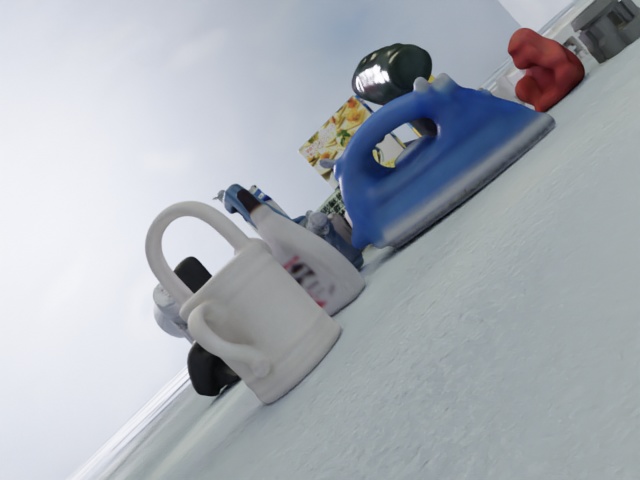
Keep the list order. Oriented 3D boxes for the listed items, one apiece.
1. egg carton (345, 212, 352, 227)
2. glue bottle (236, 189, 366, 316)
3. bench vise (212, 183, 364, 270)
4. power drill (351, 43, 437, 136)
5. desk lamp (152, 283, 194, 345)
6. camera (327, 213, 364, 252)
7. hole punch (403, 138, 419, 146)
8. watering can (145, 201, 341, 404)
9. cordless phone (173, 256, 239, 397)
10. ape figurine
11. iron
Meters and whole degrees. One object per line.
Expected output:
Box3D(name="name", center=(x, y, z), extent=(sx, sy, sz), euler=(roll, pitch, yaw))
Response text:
Box3D(name="egg carton", center=(0.095, -0.050, 0.863), extent=(0.107, 0.069, 0.150), euler=(-44, 2, -8))
Box3D(name="glue bottle", center=(-0.031, 0.009, 0.638), extent=(0.078, 0.173, 0.037), euler=(-41, 3, 41))
Box3D(name="bench vise", center=(-0.047, -0.016, 0.811), extent=(0.207, 0.220, 0.122), euler=(-41, 3, 44))
Box3D(name="power drill", center=(0.126, -0.169, 0.762), extent=(0.075, 0.208, 0.229), euler=(-43, 2, -2))
Box3D(name="desk lamp", center=(-0.267, 0.176, 1.214), extent=(0.118, 0.213, 0.203), euler=(-44, 2, -15))
Box3D(name="camera", center=(0.009, 0.004, 1.000), extent=(0.143, 0.101, 0.137), euler=(-42, 3, 33))
Box3D(name="hole punch", center=(0.211, -0.193, 1.260), extent=(0.101, 0.091, 0.108), euler=(-44, 2, -10))
Box3D(name="watering can", center=(-0.081, 0.047, 0.538), extent=(0.101, 0.194, 0.173), euler=(-43, 2, -2))
Box3D(name="cordless phone", center=(-0.170, 0.122, 0.846), extent=(0.094, 0.185, 0.148), euler=(-41, 3, 38))
Box3D(name="ape figurine", center=(0.250, -0.201, 0.653), extent=(0.076, 0.092, 0.078), euler=(-44, 2, -7))
Box3D(name="iron", center=(0.108, -0.100, 0.630), extent=(0.258, 0.141, 0.119), euler=(-41, 3, 42))
